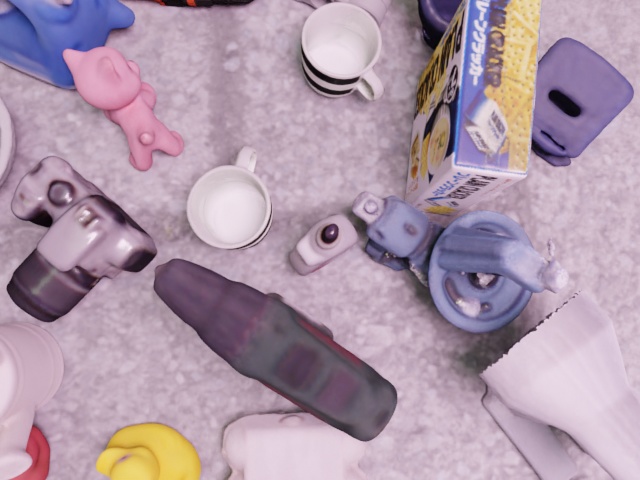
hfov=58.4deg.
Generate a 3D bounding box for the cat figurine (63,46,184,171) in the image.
[{"bbox_3d":[-0.207,-0.146,0.601,0.067,0.117,0.128,-32,86,-5],"label":"cat figurine"}]

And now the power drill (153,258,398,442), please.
[{"bbox_3d":[-0.039,0.097,0.539,0.229,0.208,0.076,33,84,1],"label":"power drill"}]

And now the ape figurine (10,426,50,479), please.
[{"bbox_3d":[-0.317,0.228,0.571,0.078,0.092,0.076,-26,86,-5],"label":"ape figurine"}]

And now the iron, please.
[{"bbox_3d":[-0.339,-0.259,0.595,0.258,0.141,0.119,21,84,0],"label":"iron"}]

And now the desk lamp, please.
[{"bbox_3d":[0.237,0.153,0.543,0.118,0.213,0.203,-38,87,-5],"label":"desk lamp"}]

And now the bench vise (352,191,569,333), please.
[{"bbox_3d":[0.126,0.022,0.548,0.207,0.219,0.121,12,84,-1],"label":"bench vise"}]

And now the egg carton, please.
[{"bbox_3d":[-0.026,0.234,0.595,0.150,0.069,0.107,-3,84,-3],"label":"egg carton"}]

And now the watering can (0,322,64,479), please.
[{"bbox_3d":[-0.319,0.135,0.529,0.173,0.194,0.101,36,84,2],"label":"watering can"}]

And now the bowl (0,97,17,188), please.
[{"bbox_3d":[-0.396,-0.098,0.609,0.167,0.074,0.167,0,84,-3],"label":"bowl"}]

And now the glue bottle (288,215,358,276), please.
[{"bbox_3d":[0.005,0.002,0.568,0.078,0.173,0.037,-36,86,-5],"label":"glue bottle"}]

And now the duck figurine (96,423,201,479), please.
[{"bbox_3d":[-0.176,0.233,0.580,0.104,0.086,0.077,21,84,0],"label":"duck figurine"}]

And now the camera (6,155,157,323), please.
[{"bbox_3d":[-0.268,0.006,0.591,0.143,0.100,0.137,42,84,2],"label":"camera"}]

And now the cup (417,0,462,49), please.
[{"bbox_3d":[0.135,-0.257,0.640,0.117,0.095,0.092,20,84,0],"label":"cup"}]

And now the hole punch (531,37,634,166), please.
[{"bbox_3d":[0.271,-0.150,0.637,0.108,0.091,0.101,39,84,2],"label":"hole punch"}]
